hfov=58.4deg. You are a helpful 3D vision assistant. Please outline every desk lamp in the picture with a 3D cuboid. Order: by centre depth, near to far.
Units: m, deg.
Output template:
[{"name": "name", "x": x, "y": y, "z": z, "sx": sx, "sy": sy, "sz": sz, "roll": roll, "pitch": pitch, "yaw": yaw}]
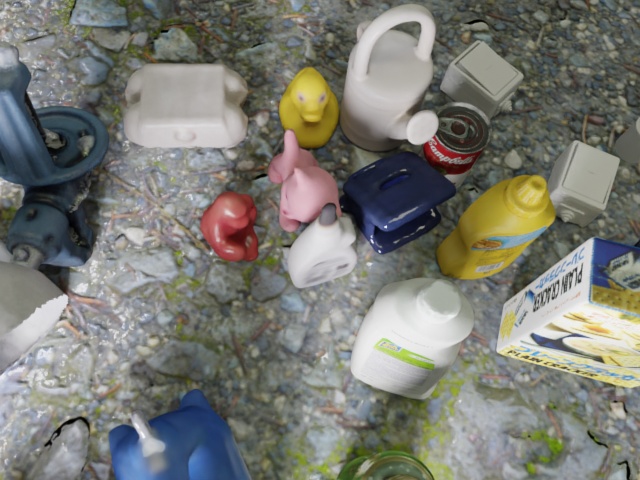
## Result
[{"name": "desk lamp", "x": -0.324, "y": 0.054, "z": 0.529, "sx": 0.203, "sy": 0.213, "sz": 0.118, "roll": 37, "pitch": 71, "yaw": 11}]

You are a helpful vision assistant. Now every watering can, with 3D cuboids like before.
[{"name": "watering can", "x": 0.085, "y": -0.189, "z": 0.665, "sx": 0.101, "sy": 0.194, "sz": 0.172, "roll": -39, "pitch": 76, "yaw": -17}]

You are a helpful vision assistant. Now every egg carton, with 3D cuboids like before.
[{"name": "egg carton", "x": -0.163, "y": -0.161, "z": 0.704, "sx": 0.150, "sy": 0.069, "sz": 0.107, "roll": -2, "pitch": 68, "yaw": -5}]

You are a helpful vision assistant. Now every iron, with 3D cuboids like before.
[{"name": "iron", "x": -0.105, "y": 0.262, "z": 0.500, "sx": 0.119, "sy": 0.141, "sz": 0.258, "roll": -25, "pitch": 72, "yaw": -13}]

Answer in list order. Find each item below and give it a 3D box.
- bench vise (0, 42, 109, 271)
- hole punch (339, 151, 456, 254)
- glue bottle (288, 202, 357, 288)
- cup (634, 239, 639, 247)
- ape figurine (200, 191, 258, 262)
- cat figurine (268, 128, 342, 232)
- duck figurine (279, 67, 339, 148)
[{"name": "bench vise", "x": -0.276, "y": -0.075, "z": 0.580, "sx": 0.121, "sy": 0.220, "sz": 0.207, "roll": -14, "pitch": 70, "yaw": -9}, {"name": "hole punch", "x": 0.086, "y": -0.052, "z": 0.666, "sx": 0.109, "sy": 0.091, "sz": 0.101, "roll": -29, "pitch": 73, "yaw": -14}, {"name": "glue bottle", "x": 0.005, "y": 0.002, "z": 0.595, "sx": 0.078, "sy": 0.173, "sz": 0.037, "roll": -16, "pitch": 70, "yaw": -10}, {"name": "cup", "x": 0.366, "y": 0.041, "z": 0.647, "sx": 0.117, "sy": 0.095, "sz": 0.092, "roll": 6, "pitch": 68, "yaw": -2}, {"name": "ape figurine", "x": -0.098, "y": -0.023, "z": 0.641, "sx": 0.076, "sy": 0.092, "sz": 0.078, "roll": 28, "pitch": 69, "yaw": 7}, {"name": "cat figurine", "x": -0.019, "y": -0.065, "z": 0.650, "sx": 0.067, "sy": 0.118, "sz": 0.127, "roll": -14, "pitch": 70, "yaw": -9}, {"name": "duck figurine", "x": -0.012, "y": -0.178, "z": 0.712, "sx": 0.077, "sy": 0.086, "sz": 0.104, "roll": 0, "pitch": 68, "yaw": -4}]
